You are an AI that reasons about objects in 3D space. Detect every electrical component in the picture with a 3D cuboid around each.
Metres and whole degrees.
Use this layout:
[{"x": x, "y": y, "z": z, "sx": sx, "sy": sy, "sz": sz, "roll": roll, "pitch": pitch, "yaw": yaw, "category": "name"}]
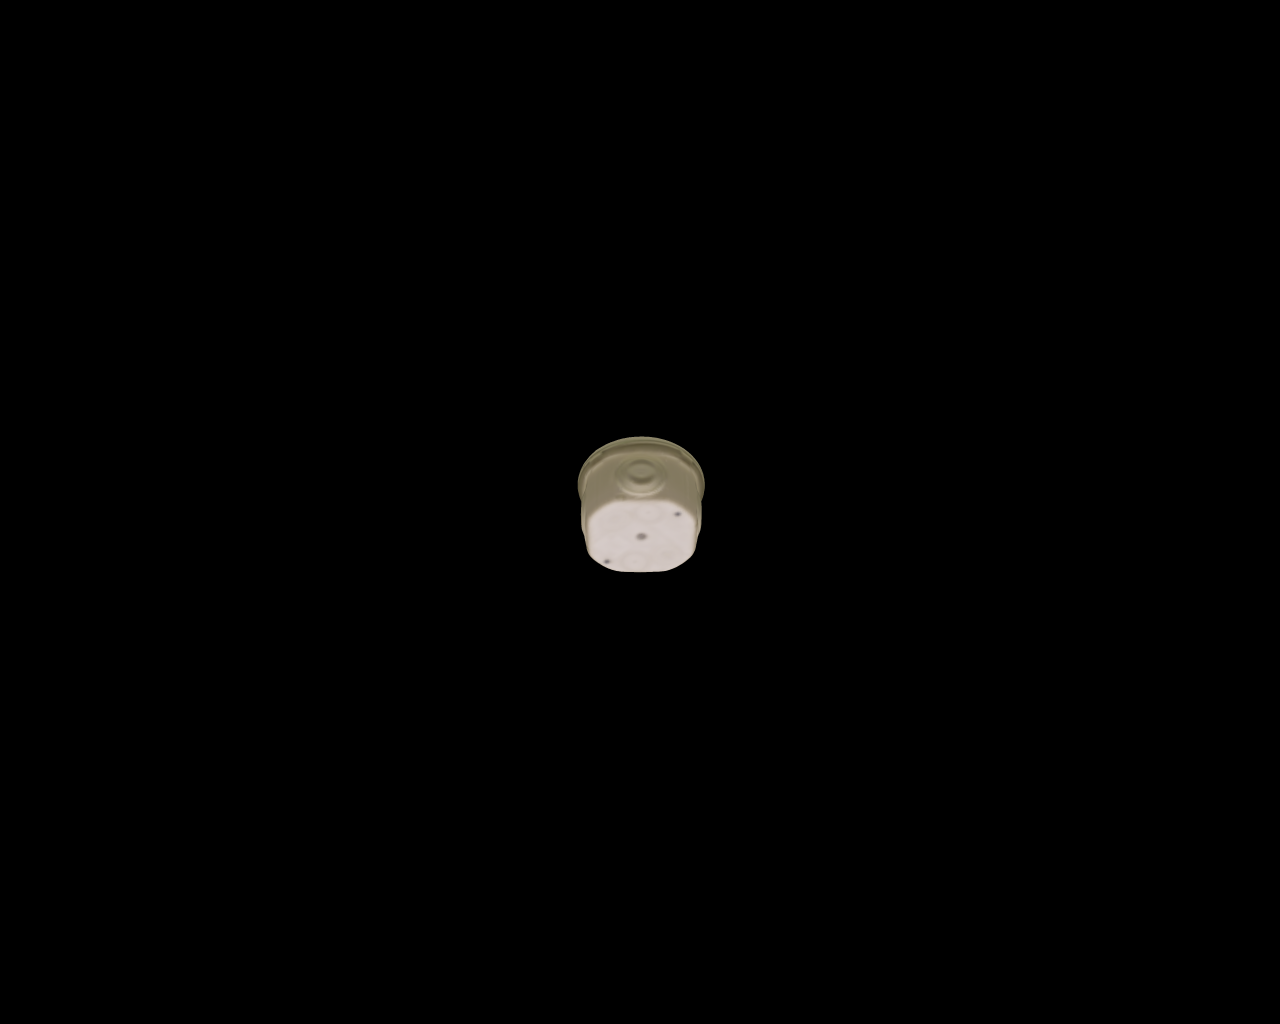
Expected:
[{"x": 0.001, "y": -0.003, "z": 0.650, "sx": 0.080, "sy": 0.051, "sz": 0.080, "roll": 0, "pitch": -43, "yaw": 0, "category": "electrical component"}]
